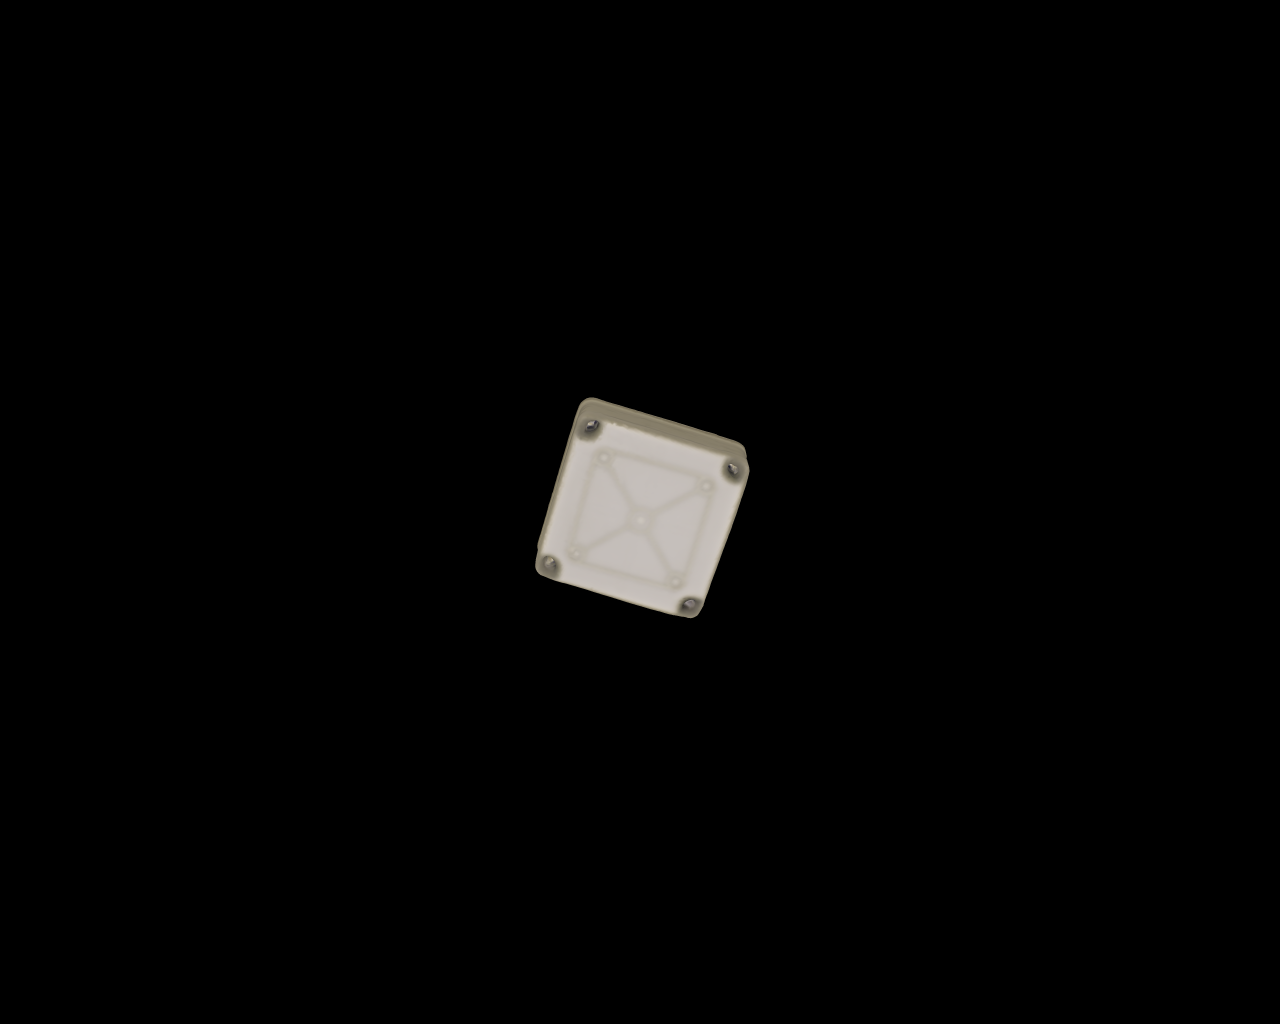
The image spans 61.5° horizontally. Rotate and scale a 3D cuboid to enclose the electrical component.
[{"bbox_3d":[0.001,-0.003,0.650,0.109,0.108,0.056,17,16,-5],"label":"electrical component"}]
